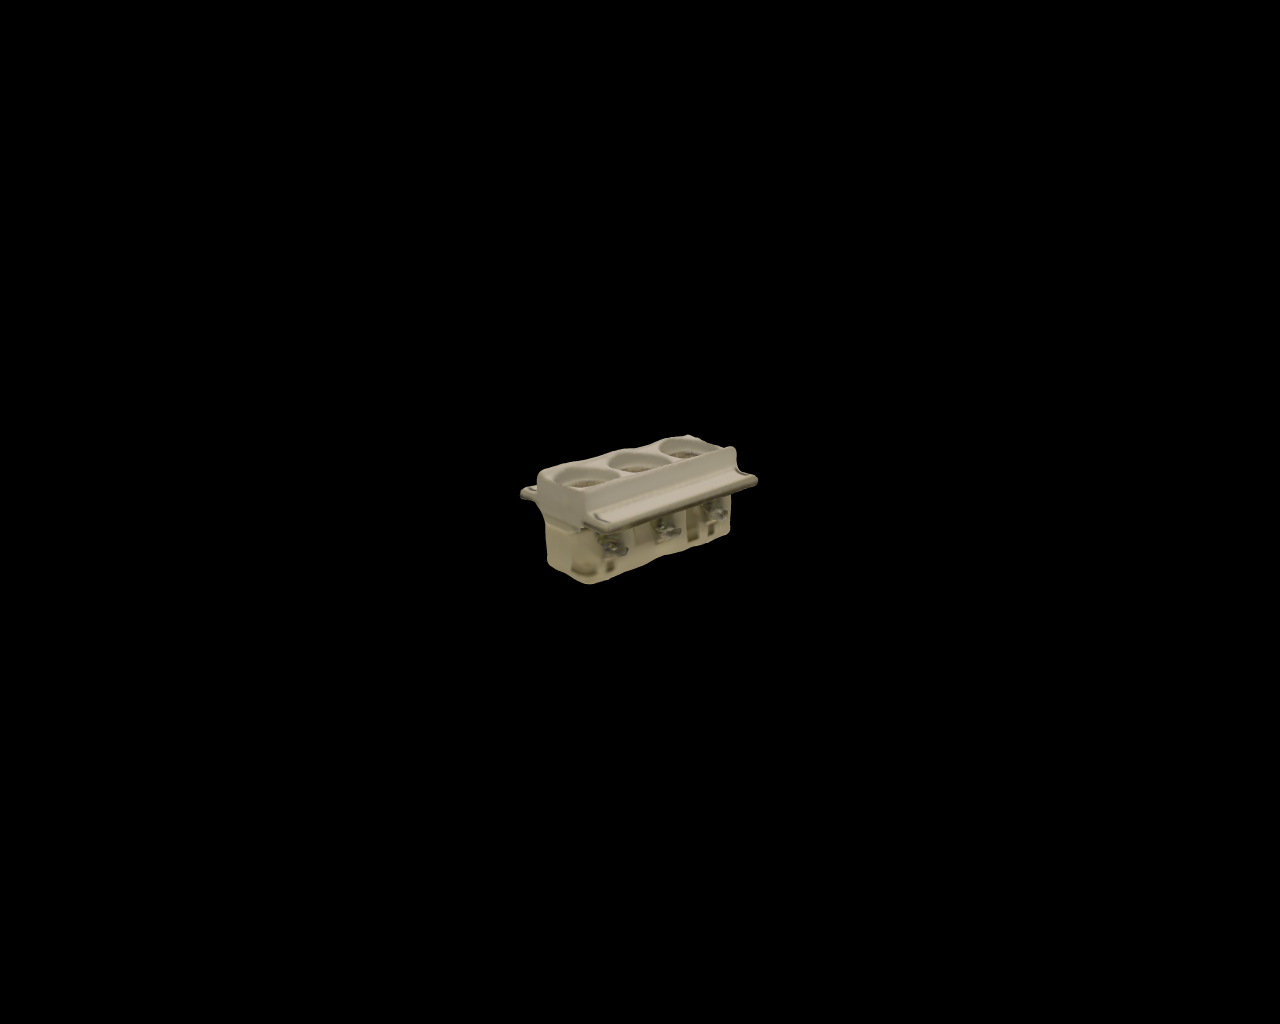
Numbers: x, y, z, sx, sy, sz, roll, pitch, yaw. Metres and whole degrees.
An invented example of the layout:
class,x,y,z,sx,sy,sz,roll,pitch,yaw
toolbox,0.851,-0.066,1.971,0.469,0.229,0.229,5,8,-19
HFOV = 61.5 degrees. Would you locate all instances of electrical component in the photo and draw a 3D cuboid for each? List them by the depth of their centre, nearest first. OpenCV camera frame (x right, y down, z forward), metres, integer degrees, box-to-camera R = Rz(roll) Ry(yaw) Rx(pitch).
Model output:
class,x,y,z,sx,sy,sz,roll,pitch,yaw
electrical component,0.001,-0.003,0.650,0.121,0.063,0.079,-17,27,-38
